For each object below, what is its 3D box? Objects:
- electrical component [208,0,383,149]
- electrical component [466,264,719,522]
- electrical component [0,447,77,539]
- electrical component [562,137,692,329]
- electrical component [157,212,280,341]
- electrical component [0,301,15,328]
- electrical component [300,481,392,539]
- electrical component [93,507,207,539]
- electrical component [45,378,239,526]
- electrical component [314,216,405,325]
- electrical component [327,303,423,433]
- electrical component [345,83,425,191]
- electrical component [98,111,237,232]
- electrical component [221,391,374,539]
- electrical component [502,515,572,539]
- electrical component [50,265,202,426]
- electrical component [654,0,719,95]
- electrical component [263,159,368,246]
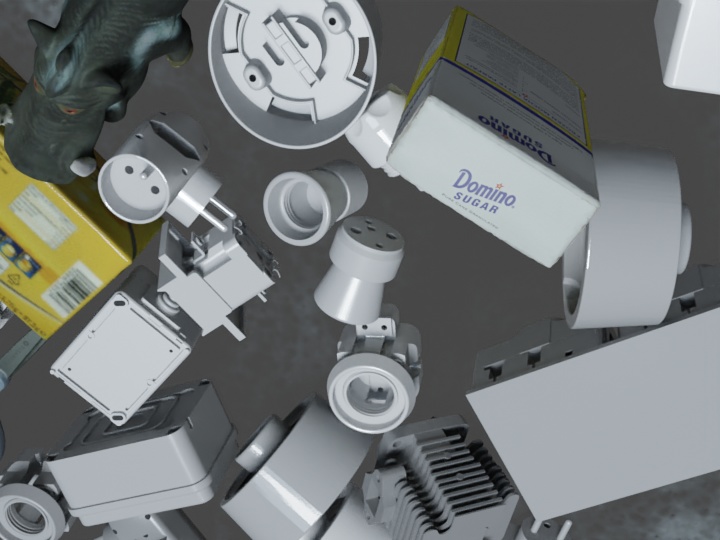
[{"bbox_3d":[-0.035,-0.125,0.606,0.099,0.064,0.099,5,118,9],"label":"electrical component"},{"bbox_3d":[0.175,0.073,0.668,0.186,0.060,0.105,-22,111,21],"label":"electrical component"},{"bbox_3d":[-0.241,0.172,0.809,0.078,0.057,0.058,-2,117,13],"label":"electrical component"},{"bbox_3d":[0.151,-0.019,0.601,0.060,0.108,0.108,3,118,4],"label":"electrical component"},{"bbox_3d":[-0.090,0.000,0.689,0.064,0.042,0.081,-33,121,13],"label":"electrical component"},{"bbox_3d":[-0.264,0.019,0.734,0.058,0.057,0.078,40,118,-10],"label":"electrical component"},{"bbox_3d":[-0.025,0.197,0.751,0.060,0.108,0.108,42,118,-4],"label":"electrical component"},{"bbox_3d":[-0.167,0.200,0.816,0.079,0.043,0.077,-27,109,23],"label":"electrical component"},{"bbox_3d":[-0.150,0.128,0.756,0.113,0.078,0.057,-15,110,19],"label":"electrical component"},{"bbox_3d":[0.000,0.000,0.676,0.045,0.045,0.055,21,119,0],"label":"electrical component"},{"bbox_3d":[0.010,0.069,0.703,0.058,0.057,0.078,1,117,11],"label":"electrical component"},{"bbox_3d":[0.023,-0.075,0.633,0.043,0.043,0.062,-35,107,25],"label":"electrical component"},{"bbox_3d":[-0.109,-0.052,0.652,0.079,0.077,0.043,38,118,-9],"label":"electrical component"},{"bbox_3d":[-0.048,0.130,0.721,0.060,0.108,0.108,41,118,-4],"label":"electrical component"},{"bbox_3d":[0.124,0.197,0.749,0.138,0.052,0.073,19,119,1],"label":"electrical component"},{"bbox_3d":[-0.150,0.044,0.725,0.062,0.061,0.096,41,110,-10],"label":"electrical component"},{"bbox_3d":[0.206,-0.125,0.531,0.109,0.108,0.056,9,121,7],"label":"electrical component"},{"bbox_3d":[-0.023,-0.044,0.645,0.044,0.065,0.044,9,110,25],"label":"electrical component"}]
